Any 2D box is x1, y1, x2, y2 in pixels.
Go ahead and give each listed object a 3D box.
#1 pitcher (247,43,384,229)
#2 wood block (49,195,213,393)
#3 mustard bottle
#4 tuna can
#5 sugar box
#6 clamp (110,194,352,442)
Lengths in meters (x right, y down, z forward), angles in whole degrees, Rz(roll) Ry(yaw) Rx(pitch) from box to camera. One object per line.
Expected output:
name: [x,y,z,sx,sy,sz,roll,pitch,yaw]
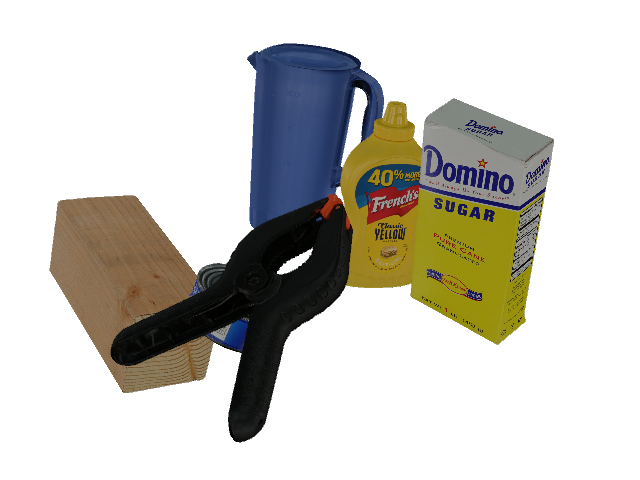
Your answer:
pitcher: [-0.018,-0.123,1.372,0.144,0.243,0.149,-3,24,-22]
wood block: [-0.189,0.046,1.061,0.090,0.091,0.206,-6,35,-34]
mustard bottle: [0.067,-0.048,1.090,0.096,0.192,0.058,-1,23,-16]
tuna can: [-0.065,0.056,0.870,0.086,0.034,0.086,21,22,-9]
sugar box: [0.121,-0.012,0.829,0.093,0.176,0.048,28,47,32]
clamp: [-0.033,0.043,0.647,0.120,0.171,0.039,38,-18,34]
